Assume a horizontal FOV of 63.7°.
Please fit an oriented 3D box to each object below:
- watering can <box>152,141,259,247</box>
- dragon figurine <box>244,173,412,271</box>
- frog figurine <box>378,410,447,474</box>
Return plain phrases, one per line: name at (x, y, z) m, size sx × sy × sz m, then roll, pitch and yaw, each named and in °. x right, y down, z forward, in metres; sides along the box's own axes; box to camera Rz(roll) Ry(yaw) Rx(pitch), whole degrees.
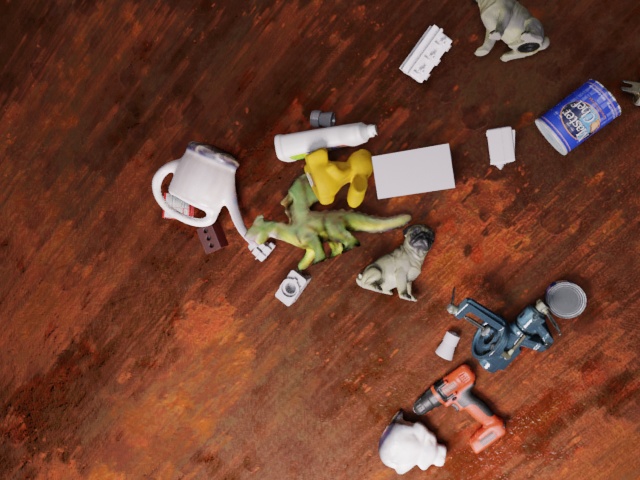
watering can at (-0.285, -0.133, 1.395) m, size 0.348 × 0.104 × 0.224 m, roll 24°, pitch 92°, yaw 7°
dragon figurine at (0.004, -0.067, 1.332) m, size 0.410 × 0.121 × 0.244 m, roll -25°, pitch 81°, yaw 0°
frog figurine at (0.232, 0.528, 1.298) m, size 0.161 × 0.121 × 0.138 m, roll 30°, pitch 84°, yaw 23°
